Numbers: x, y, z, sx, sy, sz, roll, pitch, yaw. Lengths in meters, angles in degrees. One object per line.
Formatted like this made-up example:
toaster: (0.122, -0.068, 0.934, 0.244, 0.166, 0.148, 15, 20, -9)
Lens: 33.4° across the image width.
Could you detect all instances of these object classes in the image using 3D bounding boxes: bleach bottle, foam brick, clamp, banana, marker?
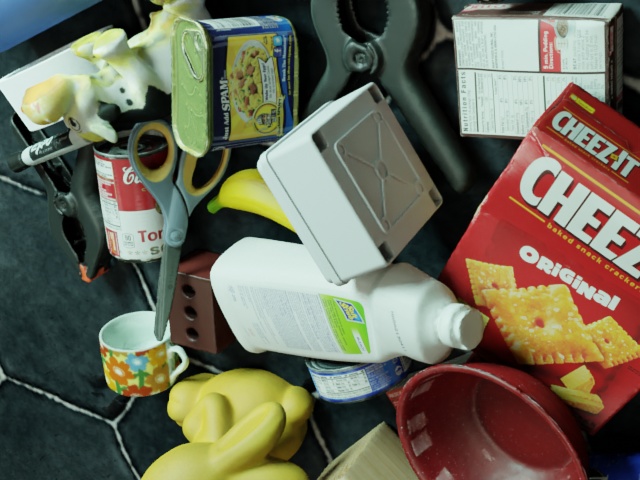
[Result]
bleach bottle: (0.023, 0.057, 0.830, 0.251, 0.068, 0.102, 8, 132, 47)
foam brick: (-0.103, 0.055, 0.963, 0.053, 0.051, 0.078, 11, 118, 26)
clamp: (0.030, -0.136, 0.801, 0.165, 0.036, 0.210, 4, 116, 31)
banana: (-0.009, -0.011, 0.889, 0.198, 0.037, 0.070, 29, 151, 18)
clamp: (-0.237, -0.046, 1.001, 0.120, 0.039, 0.171, 20, 122, 36)
marker: (-0.242, -0.081, 0.950, 0.121, 0.020, 0.020, -14, 106, 41)

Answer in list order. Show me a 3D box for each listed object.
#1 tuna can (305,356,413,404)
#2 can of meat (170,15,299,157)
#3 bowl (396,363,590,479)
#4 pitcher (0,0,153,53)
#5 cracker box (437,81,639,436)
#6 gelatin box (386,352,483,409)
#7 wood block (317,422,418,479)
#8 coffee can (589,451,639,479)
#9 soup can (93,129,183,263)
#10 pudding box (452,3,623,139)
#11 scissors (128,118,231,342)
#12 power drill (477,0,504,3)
tuna can: (0.033, 0.100, 0.885, 0.086, 0.086, 0.034, -9, 110, 33)
can of meat: (-0.064, -0.120, 0.816, 0.058, 0.083, 0.102, 29, 124, 51)
bowl: (0.136, 0.147, 0.781, 0.162, 0.055, 0.162, 25, 133, 30)
pitcher: (-0.229, -0.243, 0.848, 0.243, 0.149, 0.144, -18, 144, 38)
cracker box: (0.181, 0.023, 0.742, 0.164, 0.072, 0.214, 36, 141, 10)
gelatin box: (0.111, 0.140, 0.894, 0.089, 0.030, 0.073, -26, 99, 37)
wood block: (0.086, 0.275, 0.938, 0.206, 0.090, 0.091, 46, 127, 2)
coffee can: (0.211, 0.218, 0.828, 0.141, 0.102, 0.103, -12, 107, 34)
soup can: (-0.159, -0.039, 0.938, 0.069, 0.068, 0.102, 10, 118, 26)
pudding box: (0.151, -0.116, 0.740, 0.114, 0.039, 0.090, 8, 119, 29)
scissors: (-0.138, -0.018, 0.899, 0.096, 0.016, 0.202, 21, 96, -26)
power drill: (0.036, -0.240, 0.704, 0.188, 0.057, 0.184, -6, 103, 11)
